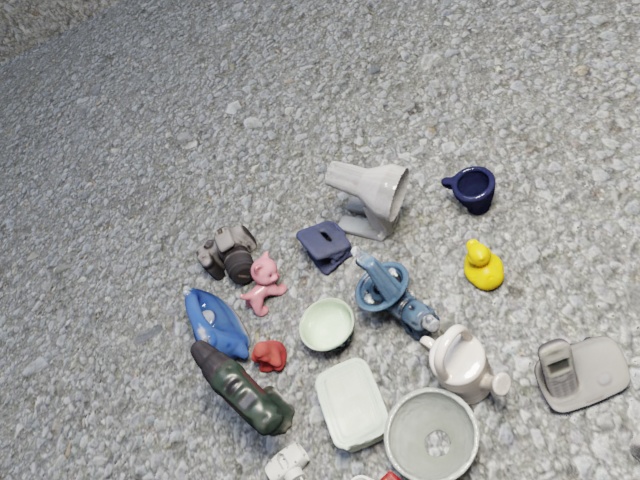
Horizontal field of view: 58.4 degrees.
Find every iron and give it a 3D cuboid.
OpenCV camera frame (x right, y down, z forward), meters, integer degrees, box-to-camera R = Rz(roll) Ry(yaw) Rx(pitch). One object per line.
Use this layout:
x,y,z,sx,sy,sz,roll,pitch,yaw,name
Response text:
-0.262,0.179,1.299,0.118,0.142,0.257,-36,51,-1,iron

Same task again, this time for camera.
-0.222,0.044,1.397,0.143,0.101,0.136,-31,51,3,camera

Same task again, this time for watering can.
0.250,0.214,1.006,0.172,0.195,0.101,4,61,27,watering can

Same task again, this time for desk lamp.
0.108,-0.090,1.262,0.202,0.214,0.118,12,65,31,desk lamp

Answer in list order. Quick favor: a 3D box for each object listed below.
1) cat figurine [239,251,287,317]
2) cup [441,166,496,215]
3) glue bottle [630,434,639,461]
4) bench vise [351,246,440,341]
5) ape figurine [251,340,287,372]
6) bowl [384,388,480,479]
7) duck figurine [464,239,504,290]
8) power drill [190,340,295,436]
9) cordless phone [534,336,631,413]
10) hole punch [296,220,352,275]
-0.136,0.095,1.313,0.067,0.118,0.128,30,74,36,cat figurine
0.325,-0.100,1.245,0.117,0.095,0.092,11,64,30,cup
0.502,0.306,0.841,0.037,0.174,0.078,-45,52,-8,glue bottle
0.147,0.092,1.118,0.206,0.220,0.121,15,66,32,bench vise
-0.113,0.243,1.220,0.077,0.092,0.076,33,76,37,ape figurine
0.202,0.352,1.013,0.167,0.075,0.167,-12,54,17,bowl
0.325,0.044,1.154,0.077,0.086,0.104,-25,52,8,duck figurine
-0.141,0.302,1.118,0.228,0.209,0.076,33,77,37,power drill
0.426,0.202,0.939,0.147,0.186,0.094,-27,51,7,cordless phone
0.012,0.005,1.322,0.101,0.091,0.108,-39,51,-3,hole punch
